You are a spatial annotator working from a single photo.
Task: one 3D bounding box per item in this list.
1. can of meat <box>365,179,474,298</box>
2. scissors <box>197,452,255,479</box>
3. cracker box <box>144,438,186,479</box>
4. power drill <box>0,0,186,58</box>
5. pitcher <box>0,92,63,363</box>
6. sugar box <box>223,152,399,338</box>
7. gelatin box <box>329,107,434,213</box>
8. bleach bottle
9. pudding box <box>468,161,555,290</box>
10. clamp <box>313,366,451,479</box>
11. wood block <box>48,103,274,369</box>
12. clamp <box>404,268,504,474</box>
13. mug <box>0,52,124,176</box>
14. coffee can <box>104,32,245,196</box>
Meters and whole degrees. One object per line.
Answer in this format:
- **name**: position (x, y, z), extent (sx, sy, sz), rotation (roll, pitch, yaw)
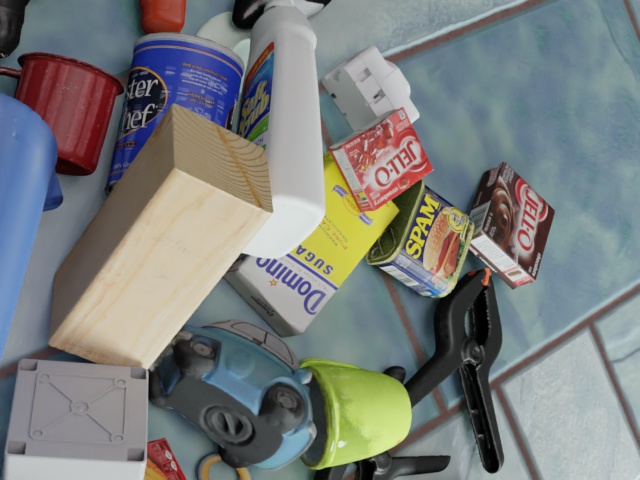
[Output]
- **can of meat**: position (0.106, 0.000, 1.110), extent (0.083, 0.058, 0.102), rotation (33, 67, -25)
- **scissors**: position (-0.043, 0.249, 1.002), extent (0.201, 0.016, 0.096), rotation (8, 78, -30)
- **cracker box**: position (-0.189, 0.262, 0.837), extent (0.213, 0.072, 0.164), rotation (-11, 55, -32)
- **power drill**: position (-0.213, -0.234, 0.954), extent (0.187, 0.057, 0.184), rotation (10, 77, -30)
- **pitcher**: position (-0.285, 0.009, 0.780), extent (0.149, 0.145, 0.243), rotation (1, 53, 0)
- **sugar box**: position (-0.007, 0.001, 1.048), extent (0.093, 0.048, 0.176), rotation (47, 61, -16)
- **gelatin box**: position (0.062, -0.080, 1.053), extent (0.089, 0.030, 0.073), rotation (-34, 104, -29)
- **bleach bottle**: position (-0.041, -0.115, 0.969), extent (0.068, 0.103, 0.251), rotation (16, 55, -27)
- **pudding box**: position (0.208, -0.016, 1.171), extent (0.090, 0.039, 0.113), rotation (40, 52, -19)
- **clamp**: position (0.060, 0.220, 1.056), extent (0.171, 0.039, 0.120), rotation (-43, 99, -31)
- **wood block**: position (-0.133, 0.005, 0.870), extent (0.090, 0.206, 0.091), rotation (25, 32, -26)
- **clamp**: position (0.142, 0.121, 1.108), extent (0.164, 0.036, 0.210), rotation (27, 62, -36)
- **mug**: position (-0.233, -0.107, 0.906), extent (0.117, 0.093, 0.081), rotation (17, 78, -22)
- **coffee can**: position (-0.129, -0.100, 0.957), extent (0.102, 0.103, 0.140), rotation (16, 74, -28)
